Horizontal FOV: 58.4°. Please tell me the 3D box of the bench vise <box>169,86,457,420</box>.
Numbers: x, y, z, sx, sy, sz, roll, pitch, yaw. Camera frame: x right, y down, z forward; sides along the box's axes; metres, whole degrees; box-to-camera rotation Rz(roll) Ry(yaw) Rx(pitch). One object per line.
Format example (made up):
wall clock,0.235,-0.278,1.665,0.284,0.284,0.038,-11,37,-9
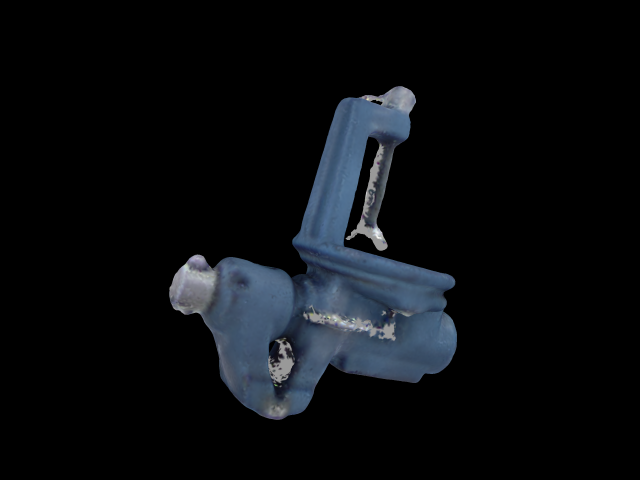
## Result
bench vise,0.012,0.002,0.391,0.208,0.220,0.121,-6,9,-43
